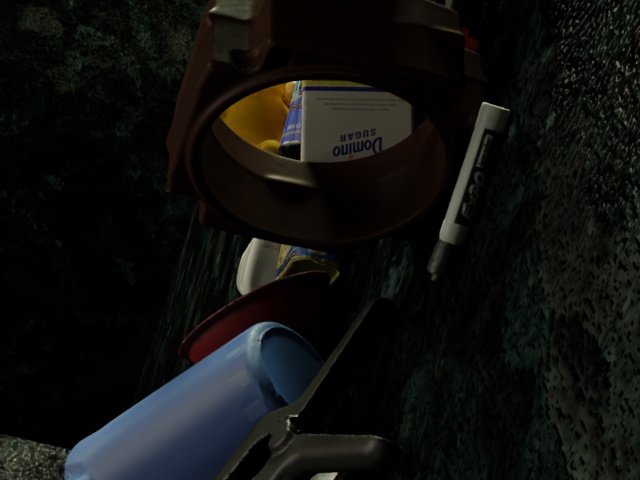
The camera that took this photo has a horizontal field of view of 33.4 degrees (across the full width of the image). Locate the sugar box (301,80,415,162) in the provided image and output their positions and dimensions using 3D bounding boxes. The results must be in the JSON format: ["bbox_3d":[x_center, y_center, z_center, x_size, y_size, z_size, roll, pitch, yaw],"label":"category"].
[{"bbox_3d":[0.031,-0.143,0.876,0.048,0.093,0.176,127,144,-87],"label":"sugar box"}]

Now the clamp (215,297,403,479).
[{"bbox_3d":[-0.012,0.140,0.787,0.210,0.036,0.164,-39,23,32],"label":"clamp"}]

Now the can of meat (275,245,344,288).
[{"bbox_3d":[-0.007,0.001,1.064,0.102,0.057,0.084,128,154,-63],"label":"can of meat"}]

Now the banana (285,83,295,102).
[{"bbox_3d":[0.013,-0.140,1.078,0.037,0.069,0.197,-47,-1,19],"label":"banana"}]

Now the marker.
[{"bbox_3d":[0.095,-0.029,0.692,0.020,0.020,0.121,-119,46,-75],"label":"marker"}]

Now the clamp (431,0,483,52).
[{"bbox_3d":[0.099,-0.188,0.846,0.120,0.039,0.171,103,176,-46],"label":"clamp"}]

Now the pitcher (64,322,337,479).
[{"bbox_3d":[-0.096,0.177,0.943,0.243,0.145,0.149,-38,14,26],"label":"pitcher"}]

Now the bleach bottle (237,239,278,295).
[{"bbox_3d":[-0.064,0.028,1.304,0.251,0.068,0.102,-178,105,-81],"label":"bleach bottle"}]

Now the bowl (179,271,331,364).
[{"bbox_3d":[-0.050,0.094,1.008,0.055,0.161,0.162,61,151,17],"label":"bowl"}]

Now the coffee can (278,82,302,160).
[{"bbox_3d":[0.028,-0.134,0.954,0.103,0.102,0.140,151,133,-75],"label":"coffee can"}]
